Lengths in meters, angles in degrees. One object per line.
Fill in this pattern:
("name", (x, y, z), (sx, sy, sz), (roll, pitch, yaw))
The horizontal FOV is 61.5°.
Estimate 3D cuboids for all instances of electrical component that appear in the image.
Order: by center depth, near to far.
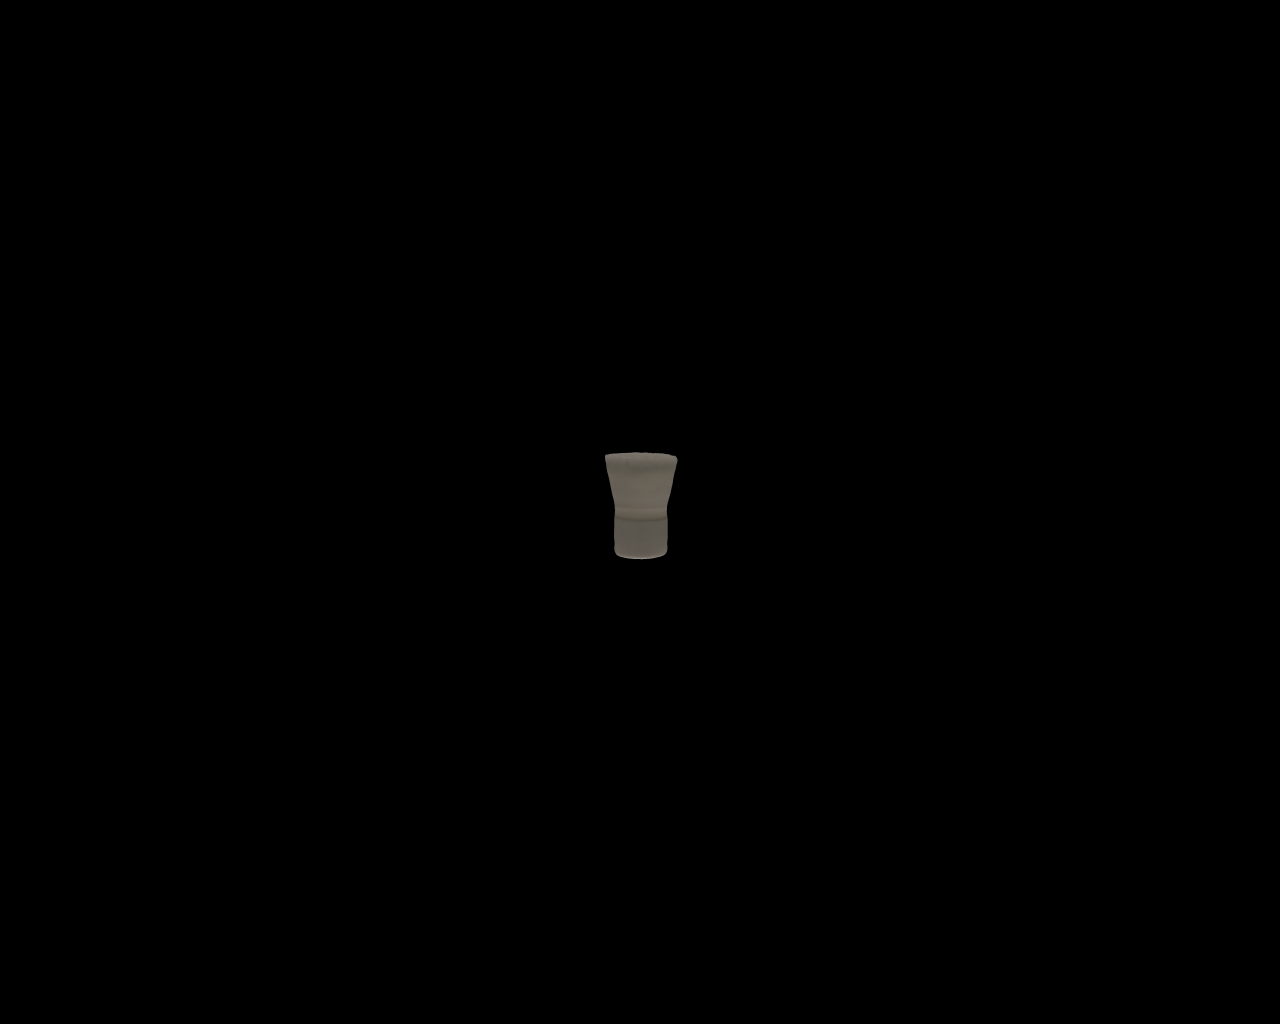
("electrical component", (0.001, -0.003, 0.650), (0.044, 0.065, 0.044), (0, 8, 0))
